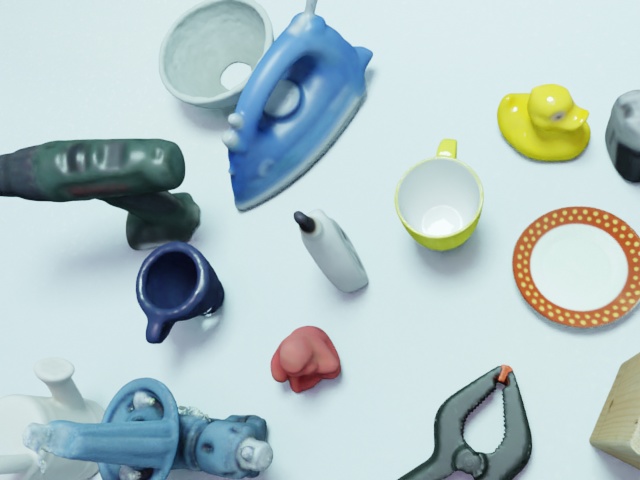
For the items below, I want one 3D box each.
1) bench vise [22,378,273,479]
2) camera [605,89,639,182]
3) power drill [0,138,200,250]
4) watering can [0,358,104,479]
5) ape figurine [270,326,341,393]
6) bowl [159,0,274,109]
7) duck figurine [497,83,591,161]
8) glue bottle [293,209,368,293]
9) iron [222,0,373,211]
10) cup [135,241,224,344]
[{"bbox_3d":[-0.159,0.188,0.566,0.207,0.220,0.121,-16,68,12],"label":"bench vise"},{"bbox_3d":[0.371,-0.090,0.554,0.143,0.101,0.137,-11,69,14],"label":"camera"},{"bbox_3d":[-0.248,-0.055,0.680,0.229,0.209,0.075,-9,70,15],"label":"power drill"},{"bbox_3d":[-0.326,0.212,0.626,0.100,0.194,0.173,5,74,19],"label":"watering can"},{"bbox_3d":[-0.019,0.126,0.612,0.077,0.092,0.076,10,76,21],"label":"ape figurine"},{"bbox_3d":[-0.129,-0.242,0.777,0.167,0.075,0.167,-5,71,16],"label":"bowl"},{"bbox_3d":[0.242,-0.138,0.619,0.104,0.086,0.077,32,84,24],"label":"duck figurine"},{"bbox_3d":[0.006,0.002,0.600,0.037,0.173,0.078,-27,66,8],"label":"glue bottle"},{"bbox_3d":[-0.050,-0.163,0.690,0.118,0.142,0.258,31,84,24],"label":"iron"},{"bbox_3d":[-0.157,0.070,0.673,0.091,0.095,0.118,12,77,21],"label":"cup"}]
